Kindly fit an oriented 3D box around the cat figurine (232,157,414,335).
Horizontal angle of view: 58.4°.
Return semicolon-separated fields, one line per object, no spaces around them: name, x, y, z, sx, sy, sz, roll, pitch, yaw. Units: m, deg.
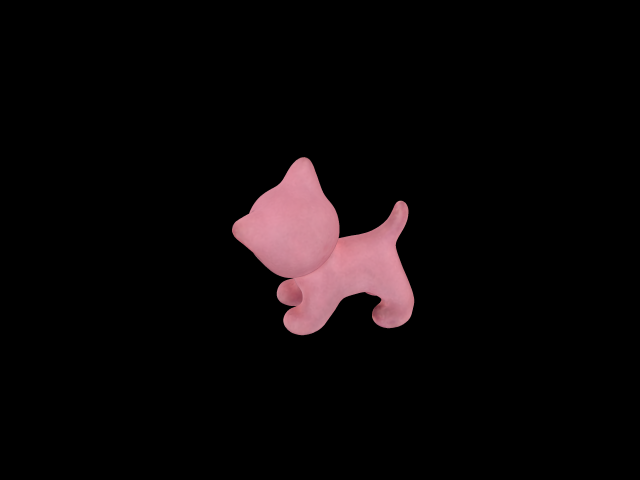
cat figurine;0.004;0.001;0.400;0.128;0.118;0.067;-5;28;-10
